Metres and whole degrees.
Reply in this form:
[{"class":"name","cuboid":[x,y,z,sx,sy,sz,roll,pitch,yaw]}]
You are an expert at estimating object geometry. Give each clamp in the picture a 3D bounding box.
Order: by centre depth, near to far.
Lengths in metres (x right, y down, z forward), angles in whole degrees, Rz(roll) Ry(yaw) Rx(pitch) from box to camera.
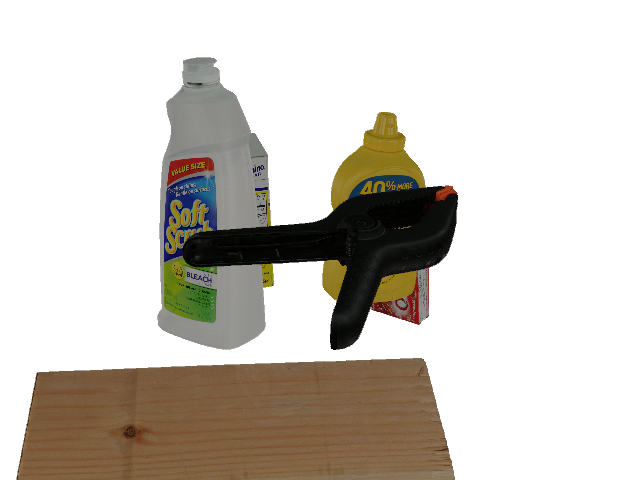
[{"class":"clamp","cuboid":[0.018,0.001,0.766,0.165,0.036,0.209,22,35,35]}]

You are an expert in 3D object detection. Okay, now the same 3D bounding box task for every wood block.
[{"class":"wood block","cuboid":[-0.043,0.124,0.556,0.206,0.090,0.091,-1,35,-5]}]

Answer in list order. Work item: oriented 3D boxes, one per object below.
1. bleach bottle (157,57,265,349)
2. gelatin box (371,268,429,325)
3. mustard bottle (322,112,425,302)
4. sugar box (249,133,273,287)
[{"class":"bleach bottle","cuboid":[-0.102,-0.034,0.933,0.103,0.251,0.067,14,27,35]},{"class":"gelatin box","cuboid":[0.100,0.055,1.353,0.073,0.089,0.030,16,33,33]},{"class":"mustard bottle","cuboid":[0.057,-0.034,1.073,0.096,0.192,0.058,-2,21,-19]},{"class":"sugar box","cuboid":[-0.089,-0.036,1.331,0.048,0.176,0.093,-9,24,-10]}]
